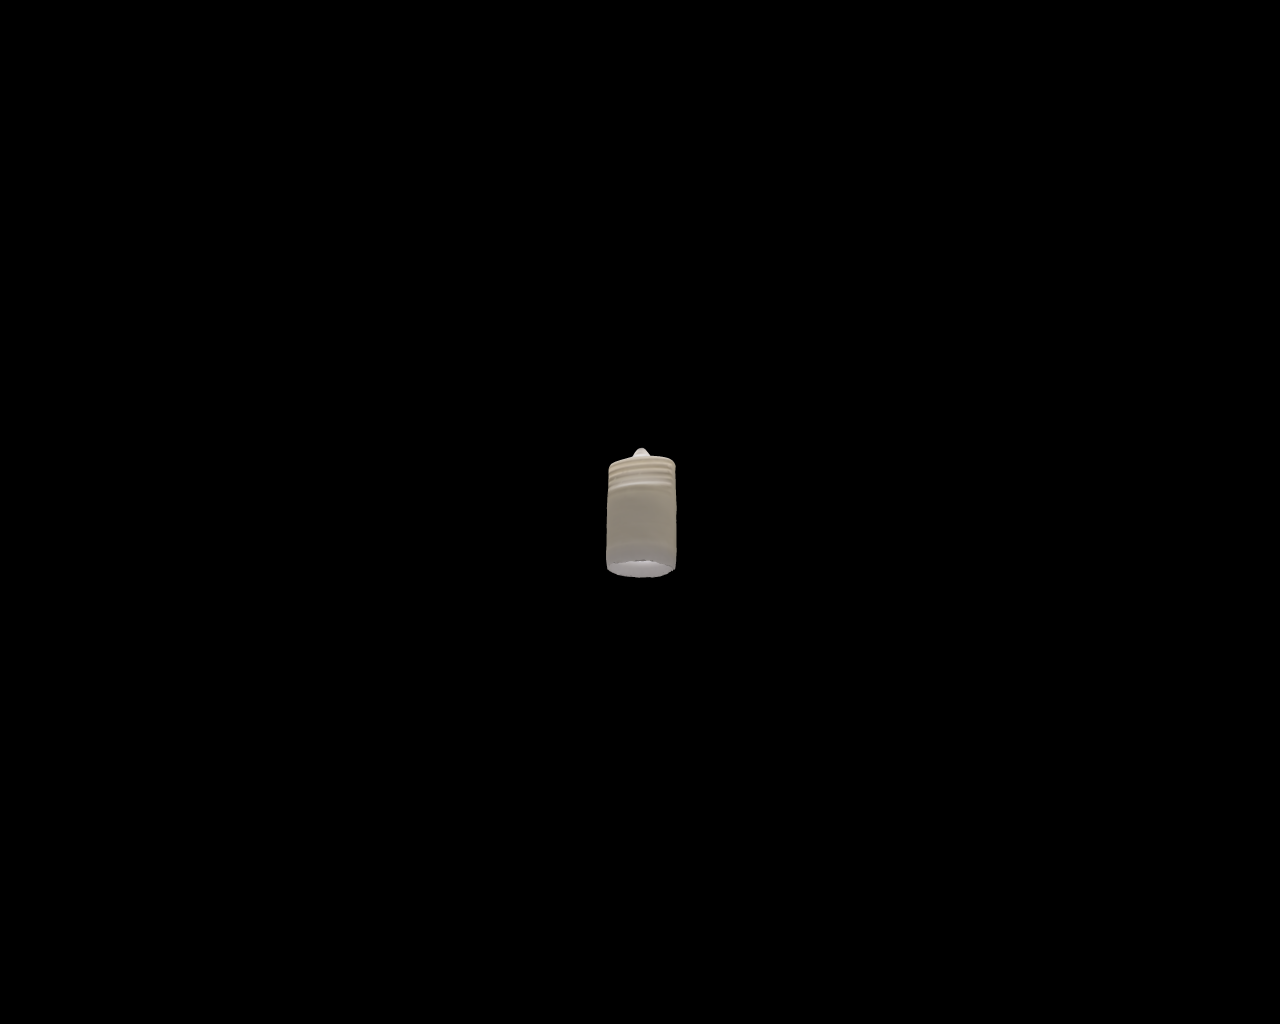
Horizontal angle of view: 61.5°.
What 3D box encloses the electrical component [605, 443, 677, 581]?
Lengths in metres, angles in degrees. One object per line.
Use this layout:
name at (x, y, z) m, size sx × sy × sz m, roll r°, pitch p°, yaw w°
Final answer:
electrical component at (0.001, -0.003, 0.650) m, size 0.043 × 0.081 × 0.043 m, roll 0°, pitch -18°, yaw 0°
